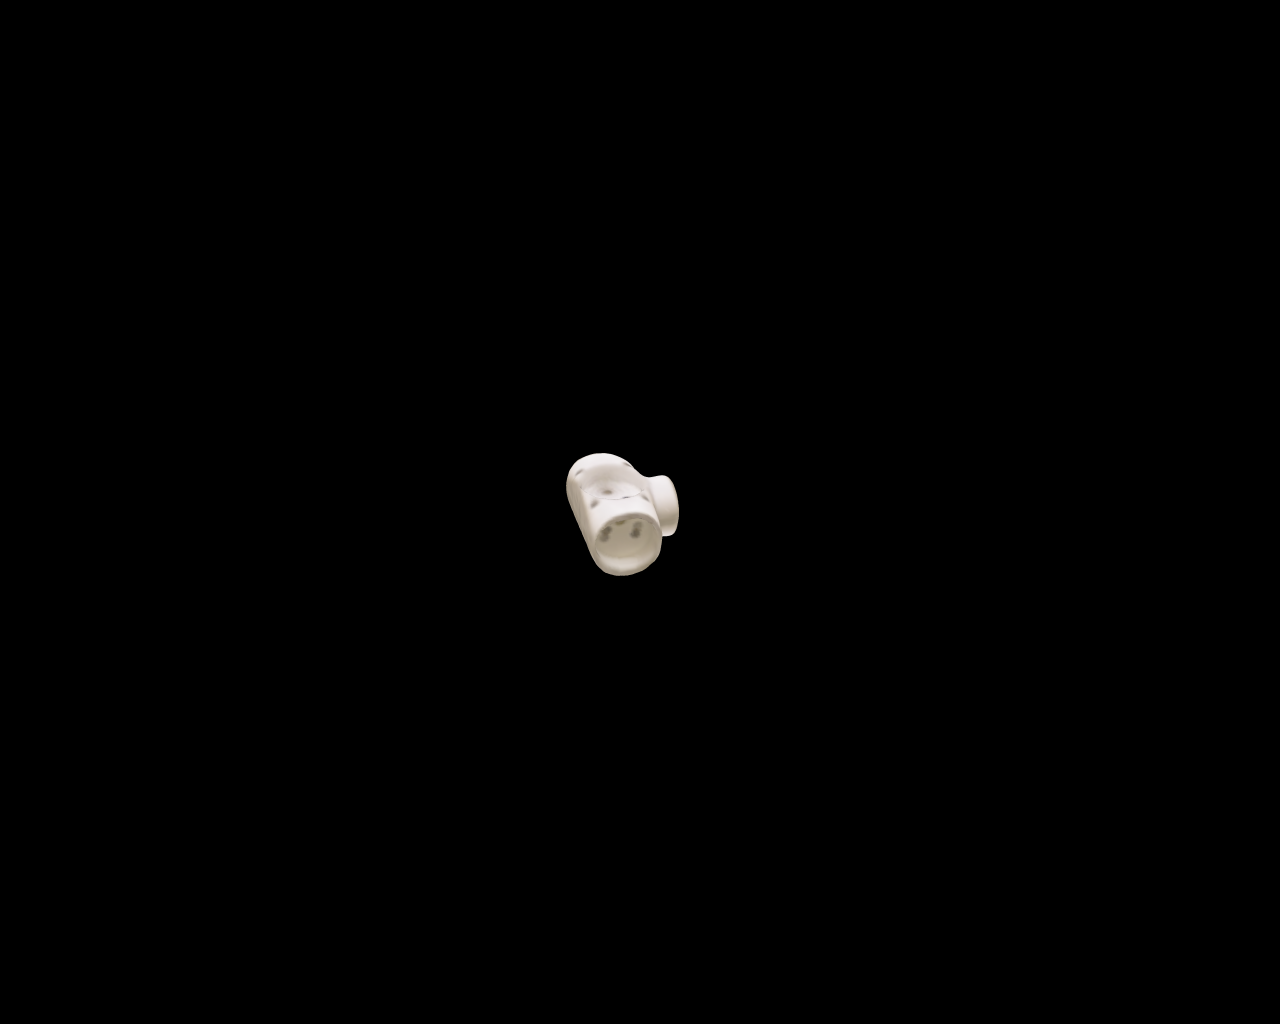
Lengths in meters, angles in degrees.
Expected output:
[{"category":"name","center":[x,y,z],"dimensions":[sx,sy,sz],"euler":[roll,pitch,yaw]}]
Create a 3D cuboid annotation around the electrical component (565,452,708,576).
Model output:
[{"category":"electrical component","center":[0.001,-0.003,0.650],"dimensions":[0.079,0.044,0.077],"euler":[-8,31,-13]}]
